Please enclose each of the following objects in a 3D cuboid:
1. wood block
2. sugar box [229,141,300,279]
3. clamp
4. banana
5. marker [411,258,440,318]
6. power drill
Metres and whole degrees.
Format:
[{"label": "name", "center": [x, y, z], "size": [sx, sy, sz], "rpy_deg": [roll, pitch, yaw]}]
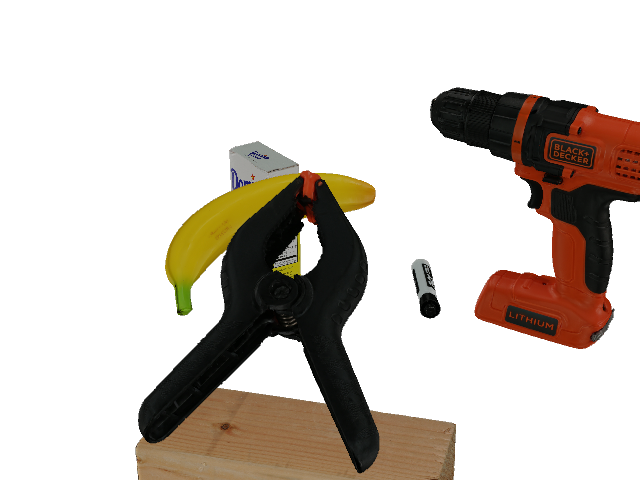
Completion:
[{"label": "wood block", "center": [-0.015, 0.172, 0.753], "size": [0.206, 0.090, 0.090], "rpy_deg": [6, 25, 16]}, {"label": "sugar box", "center": [-0.061, -0.011, 1.178], "size": [0.048, 0.176, 0.093], "rpy_deg": [-17, 28, -27]}, {"label": "clamp", "center": [-0.010, 0.042, 0.556], "size": [0.120, 0.171, 0.039], "rpy_deg": [16, -28, 10]}, {"label": "banana", "center": [-0.048, -0.013, 0.826], "size": [0.197, 0.070, 0.037], "rpy_deg": [-32, -12, -26]}, {"label": "marker", "center": [0.100, 0.045, 1.022], "size": [0.020, 0.020, 0.121], "rpy_deg": [0, 18, 1]}, {"label": "power drill", "center": [0.165, -0.019, 0.818], "size": [0.185, 0.188, 0.057], "rpy_deg": [17, 34, 26]}]
